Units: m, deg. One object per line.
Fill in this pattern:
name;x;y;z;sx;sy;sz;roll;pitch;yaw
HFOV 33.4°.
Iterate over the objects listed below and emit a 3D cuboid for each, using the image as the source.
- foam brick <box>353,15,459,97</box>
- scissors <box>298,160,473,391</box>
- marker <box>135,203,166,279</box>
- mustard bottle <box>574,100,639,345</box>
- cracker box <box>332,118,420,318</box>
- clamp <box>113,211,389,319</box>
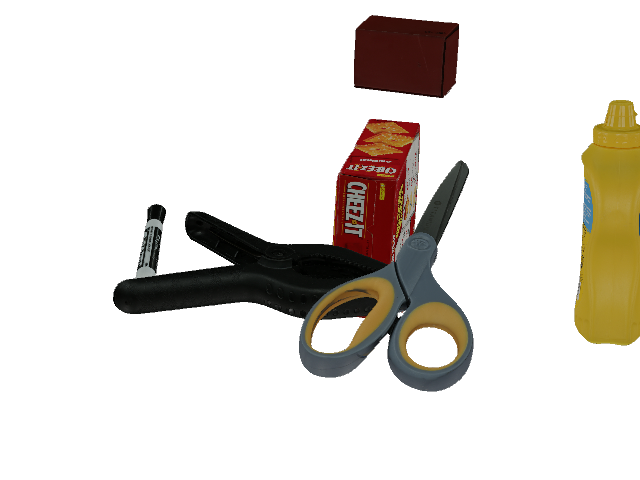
foam brick;0.071;-0.153;0.884;0.078;0.051;0.053;10;27;17
scissors;0.067;0.017;0.585;0.096;0.016;0.201;24;44;28
marker;-0.167;0.004;1.055;0.020;0.020;0.121;0;38;-1
mustard bottle;0.240;-0.018;0.870;0.058;0.192;0.096;3;19;16
cracker box;0.064;-0.030;1.205;0.072;0.164;0.213;6;23;10
clamp;-0.036;0.021;0.823;0.210;0.036;0.164;5;24;5
